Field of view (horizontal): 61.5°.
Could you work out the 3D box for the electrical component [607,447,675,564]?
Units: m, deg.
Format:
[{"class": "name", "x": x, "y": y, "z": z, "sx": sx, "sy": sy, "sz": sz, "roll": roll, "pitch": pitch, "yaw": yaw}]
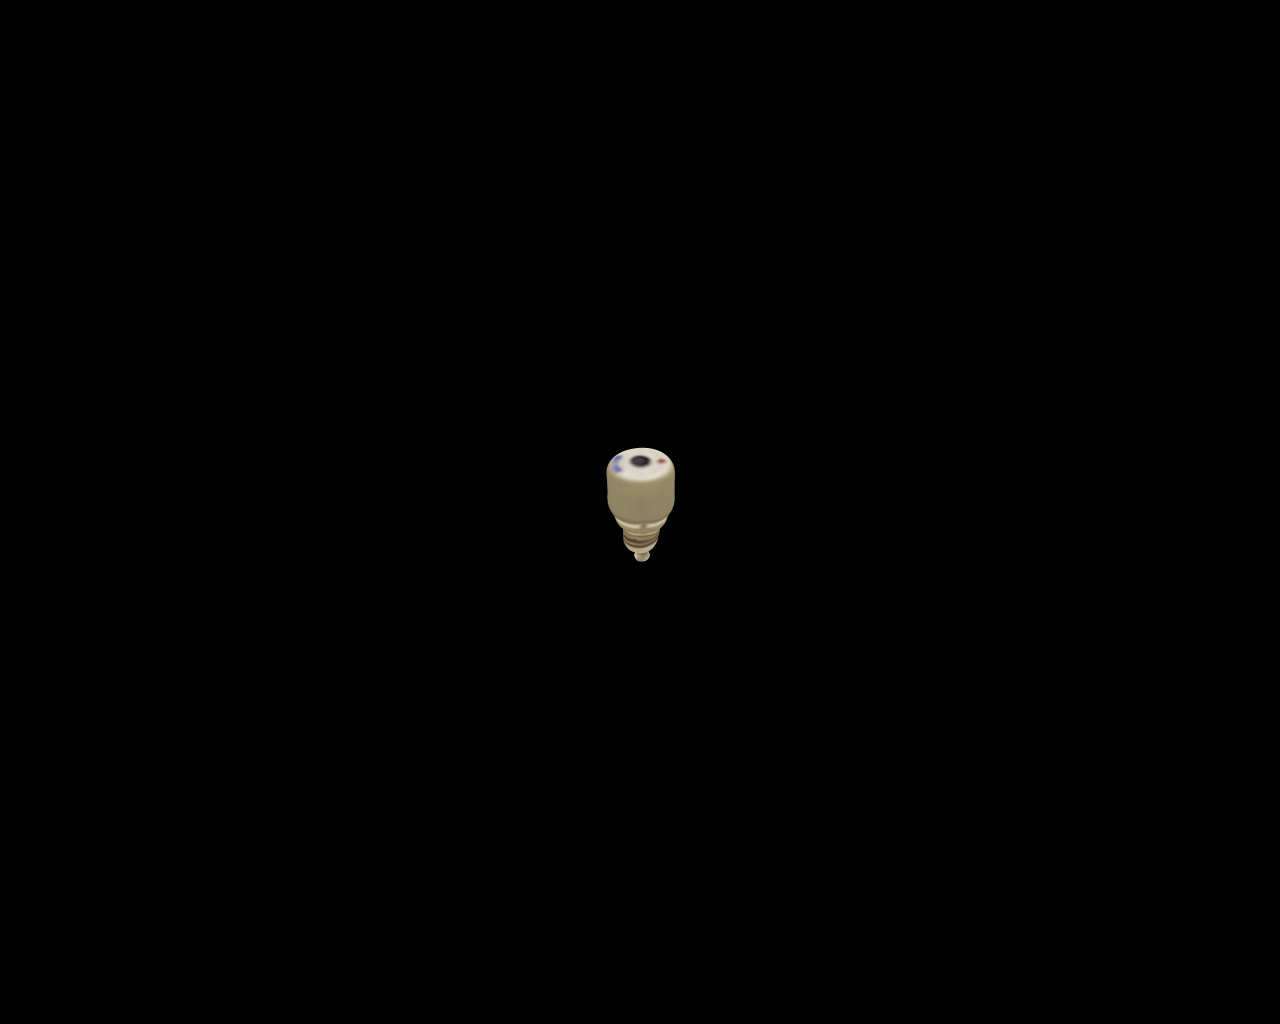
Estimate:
[{"class": "electrical component", "x": 0.001, "y": -0.003, "z": 0.650, "sx": 0.040, "sy": 0.078, "sz": 0.040, "roll": 0, "pitch": 36, "yaw": 0}]
